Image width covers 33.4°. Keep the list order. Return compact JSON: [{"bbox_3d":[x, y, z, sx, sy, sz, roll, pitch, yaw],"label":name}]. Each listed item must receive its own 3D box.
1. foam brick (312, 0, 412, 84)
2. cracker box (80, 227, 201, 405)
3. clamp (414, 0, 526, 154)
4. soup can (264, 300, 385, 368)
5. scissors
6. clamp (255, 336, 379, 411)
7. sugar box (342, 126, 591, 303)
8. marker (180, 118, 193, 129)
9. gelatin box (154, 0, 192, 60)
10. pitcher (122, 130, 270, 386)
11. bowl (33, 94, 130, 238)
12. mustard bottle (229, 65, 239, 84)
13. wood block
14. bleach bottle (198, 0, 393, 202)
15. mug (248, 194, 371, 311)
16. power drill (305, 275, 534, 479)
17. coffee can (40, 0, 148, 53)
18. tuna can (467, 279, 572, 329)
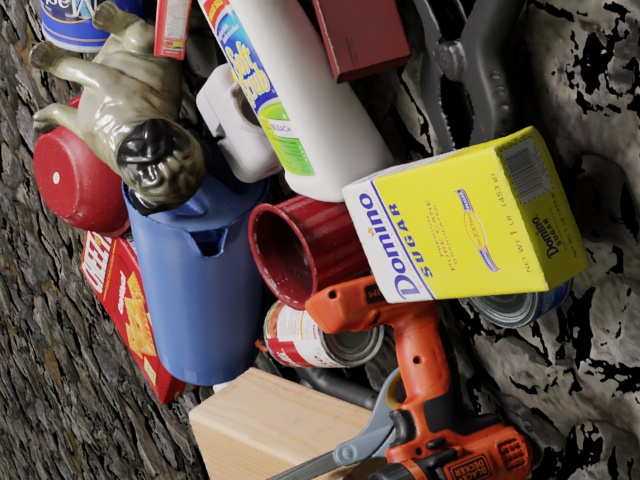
[{"bbox_3d":[0.025,-0.151,0.717,0.051,0.053,0.078,-100,-5,-87],"label":"foam brick"},{"bbox_3d":[-0.200,0.062,1.250,0.214,0.072,0.164,54,148,20],"label":"cracker box"},{"bbox_3d":[0.088,-0.128,0.686,0.165,0.036,0.210,45,150,48],"label":"clamp"},{"bbox_3d":[0.003,0.079,0.943,0.102,0.068,0.068,-11,102,59],"label":"soup can"},{"bbox_3d":[0.027,0.152,0.864,0.016,0.201,0.096,81,-178,-76],"label":"scissors"},{"bbox_3d":[0.004,0.140,1.018,0.171,0.039,0.120,45,140,20],"label":"clamp"},{"bbox_3d":[0.087,-0.010,0.695,0.177,0.048,0.093,-13,100,58],"label":"sugar box"},{"bbox_3d":[-0.166,-0.115,1.118,0.121,0.020,0.020,3,114,57],"label":"marker"},{"bbox_3d":[-0.126,-0.215,0.932,0.073,0.030,0.089,108,164,-51],"label":"gelatin box"},{"bbox_3d":[-0.115,0.021,1.045,0.145,0.149,0.243,23,137,20],"label":"pitcher"},{"bbox_3d":[-0.264,-0.075,1.160,0.162,0.055,0.162,20,118,43],"label":"bowl"},{"bbox_3d":[-0.060,-0.185,0.857,0.191,0.058,0.096,67,159,-5],"label":"mustard bottle"},{"bbox_3d":[-0.015,0.198,0.975,0.206,0.090,0.091,13,127,45],"label":"wood block"},{"bbox_3d":[-0.040,-0.147,0.772,0.250,0.068,0.103,59,164,-24],"label":"bleach bottle"},{"bbox_3d":[-0.006,0.001,0.886,0.117,0.081,0.093,-10,103,59],"label":"mug"},{"bbox_3d":[0.055,0.120,0.796,0.057,0.184,0.188,-36,71,59],"label":"power drill"},{"bbox_3d":[-0.218,-0.263,1.007,0.103,0.102,0.140,41,142,36],"label":"coffee can"},{"bbox_3d":[0.129,0.017,0.731,0.086,0.033,0.086,37,141,38],"label":"tuna can"}]
